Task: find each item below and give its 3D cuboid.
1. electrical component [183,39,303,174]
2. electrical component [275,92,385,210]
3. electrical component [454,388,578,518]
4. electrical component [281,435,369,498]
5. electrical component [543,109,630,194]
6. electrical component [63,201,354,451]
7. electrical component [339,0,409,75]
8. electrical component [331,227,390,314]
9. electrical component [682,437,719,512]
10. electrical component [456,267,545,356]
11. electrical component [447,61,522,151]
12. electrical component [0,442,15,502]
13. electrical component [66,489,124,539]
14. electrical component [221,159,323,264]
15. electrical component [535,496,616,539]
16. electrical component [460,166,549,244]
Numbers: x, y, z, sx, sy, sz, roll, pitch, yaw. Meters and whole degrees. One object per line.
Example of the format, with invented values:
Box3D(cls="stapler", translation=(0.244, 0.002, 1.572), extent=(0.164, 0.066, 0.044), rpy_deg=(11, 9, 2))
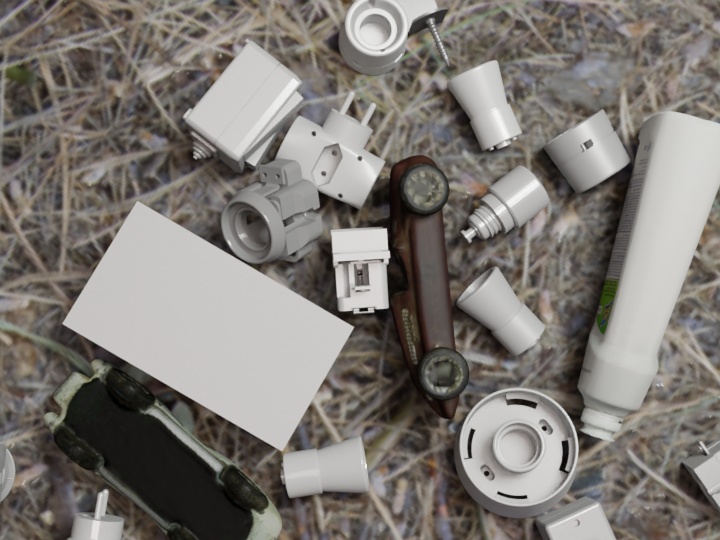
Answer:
Box3D(cls="electrical component", translation=(-0.091, -0.118, 0.836), extent=(0.061, 0.061, 0.096), rpy_deg=(38, 84, 0))
Box3D(cls="electrical component", translation=(-0.015, -0.100, 0.843), extent=(0.077, 0.043, 0.079), rpy_deg=(28, 102, -1))
Box3D(cls="electrical component", translation=(0.123, 0.142, 0.840), extent=(0.099, 0.064, 0.099), rpy_deg=(-1, 74, 4))
Box3D(cls="electrical component", translation=(-0.028, 0.154, 0.829), extent=(0.065, 0.044, 0.044), rpy_deg=(-9, 86, 0))
Box3D(cls="electrical component", translation=(0.182, -0.093, 0.856), extent=(0.055, 0.055, 0.047), rpy_deg=(-33, 92, -6))
Box3D(cls="electrical component", translation=(-0.113, 0.043, 0.822), extent=(0.186, 0.060, 0.105), rpy_deg=(30, 84, -1))
Box3D(cls="electrical component", translation=(0.012, -0.188, 0.856), extent=(0.055, 0.047, 0.055), rpy_deg=(0, 85, -4))
Box3D(cls="electrical component", translation=(0.000, 0.000, 0.824), extent=(0.042, 0.081, 0.063), rpy_deg=(-3, 94, -2))
Box3D(cls="electrical component", translation=(0.294, 0.156, 0.847), extent=(0.055, 0.048, 0.066), rpy_deg=(-35, 88, 2))
Box3D(cls="electrical component", translation=(0.114, 0.035, 0.848), extent=(0.044, 0.044, 0.065), rpy_deg=(-44, 94, -6))
Box3D(cls="electrical component", translation=(0.102, -0.129, 0.861), extent=(0.044, 0.044, 0.065), rpy_deg=(-24, 92, -5))
Box3D(cls="electrical component", translation=(-0.291, 0.153, 0.803), extent=(0.058, 0.057, 0.078), rpy_deg=(5, 85, -3))
Box3D(cls="electrical component", translation=(-0.196, 0.203, 0.795), extent=(0.043, 0.077, 0.079), rpy_deg=(8, 84, -3))
Box3D(cls="electrical component", translation=(-0.068, -0.039, 0.819), extent=(0.058, 0.057, 0.078), rpy_deg=(10, 118, 35))
Box3D(cls="electrical component", translation=(0.179, 0.224, 0.818), extent=(0.047, 0.075, 0.083), rpy_deg=(-23, 87, -5))
Box3D(cls="electrical component", translation=(0.114, -0.049, 0.854), extent=(0.078, 0.040, 0.040), rpy_deg=(-37, 88, -6))
